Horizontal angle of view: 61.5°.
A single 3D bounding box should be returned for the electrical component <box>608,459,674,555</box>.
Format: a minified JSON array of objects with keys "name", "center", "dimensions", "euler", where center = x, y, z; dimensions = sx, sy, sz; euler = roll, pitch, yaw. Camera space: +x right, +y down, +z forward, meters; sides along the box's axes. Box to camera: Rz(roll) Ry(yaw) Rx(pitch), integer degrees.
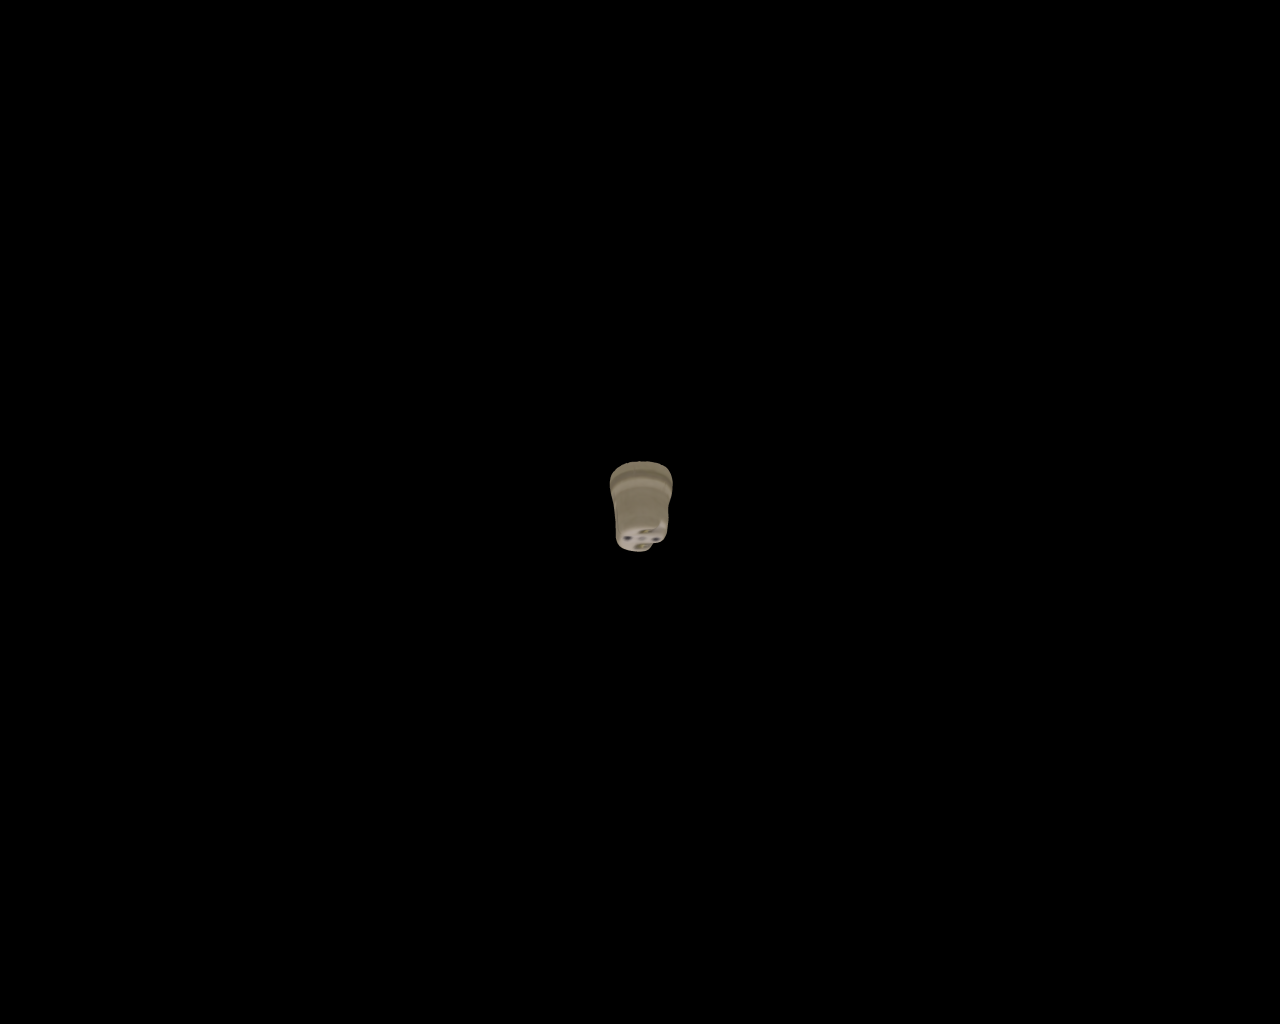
[{"name":"electrical component","center":[0.001,-0.003,0.650],"dimensions":[0.040,0.046,0.040],"euler":[0,-32,0]}]
